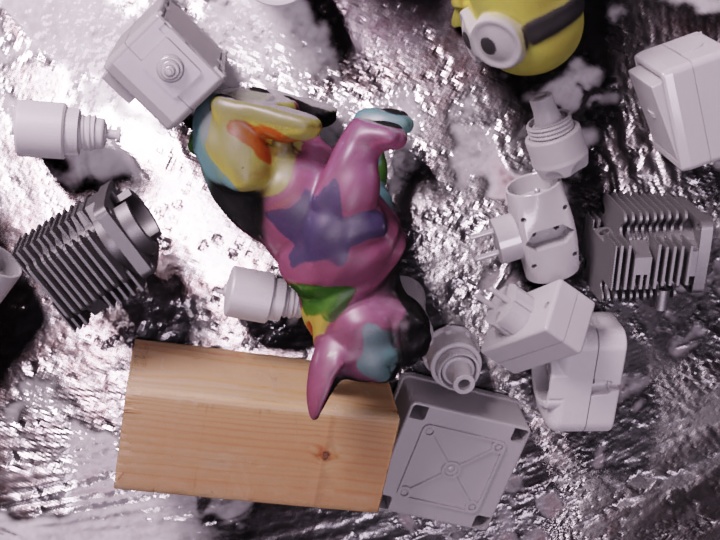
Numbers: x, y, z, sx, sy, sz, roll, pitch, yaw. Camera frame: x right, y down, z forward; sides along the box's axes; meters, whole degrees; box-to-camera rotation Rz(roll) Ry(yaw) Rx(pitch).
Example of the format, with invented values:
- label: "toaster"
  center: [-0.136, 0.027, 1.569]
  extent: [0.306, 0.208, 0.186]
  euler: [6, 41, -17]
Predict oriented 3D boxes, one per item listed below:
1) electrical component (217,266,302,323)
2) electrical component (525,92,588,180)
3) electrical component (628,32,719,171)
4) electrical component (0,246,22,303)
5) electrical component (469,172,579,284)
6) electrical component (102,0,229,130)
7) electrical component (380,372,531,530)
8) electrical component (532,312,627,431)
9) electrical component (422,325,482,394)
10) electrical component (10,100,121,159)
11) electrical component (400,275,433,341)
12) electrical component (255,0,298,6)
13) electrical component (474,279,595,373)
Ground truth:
- label: "electrical component"
  center: [-0.071, 0.022, 0.835]
  extent: [0.078, 0.040, 0.040]
  euler: [11, 112, -12]
- label: "electrical component"
  center: [0.144, -0.102, 0.805]
  extent: [0.043, 0.043, 0.062]
  euler: [-22, 114, 3]
- label: "electrical component"
  center: [0.244, -0.118, 0.800]
  extent: [0.061, 0.061, 0.096]
  euler: [-19, 115, 2]
- label: "electrical component"
  center: [-0.306, 0.010, 0.798]
  extent: [0.079, 0.044, 0.077]
  euler: [35, 106, -20]
- label: "electrical component"
  center: [0.125, -0.028, 0.836]
  extent: [0.079, 0.043, 0.077]
  euler: [-17, 115, 1]
- label: "electrical component"
  center: [-0.132, -0.138, 0.725]
  extent: [0.061, 0.096, 0.062]
  euler: [-41, 111, 12]
- label: "electrical component"
  center: [0.071, 0.152, 0.903]
  extent: [0.109, 0.056, 0.108]
  euler: [15, 111, -13]
- label: "electrical component"
  center: [0.178, 0.084, 0.887]
  extent: [0.059, 0.053, 0.095]
  euler: [0, 114, -7]
- label: "electrical component"
  center: [0.078, 0.077, 0.867]
  extent: [0.048, 0.062, 0.048]
  euler: [-3, 114, -6]
- label: "electrical component"
  center: [-0.210, -0.099, 0.764]
  extent: [0.078, 0.040, 0.040]
  euler: [3, 114, -9]
- label: "electrical component"
  center: [0.035, 0.037, 0.842]
  extent: [0.044, 0.065, 0.044]
  euler: [-3, 115, -7]
- label: "electrical component"
  center: [-0.058, -0.211, 0.729]
  extent: [0.055, 0.047, 0.055]
  euler: [-3, 114, -6]
- label: "electrical component"
  center: [0.124, 0.036, 0.839]
  extent: [0.076, 0.047, 0.083]
  euler: [33, 150, -18]
